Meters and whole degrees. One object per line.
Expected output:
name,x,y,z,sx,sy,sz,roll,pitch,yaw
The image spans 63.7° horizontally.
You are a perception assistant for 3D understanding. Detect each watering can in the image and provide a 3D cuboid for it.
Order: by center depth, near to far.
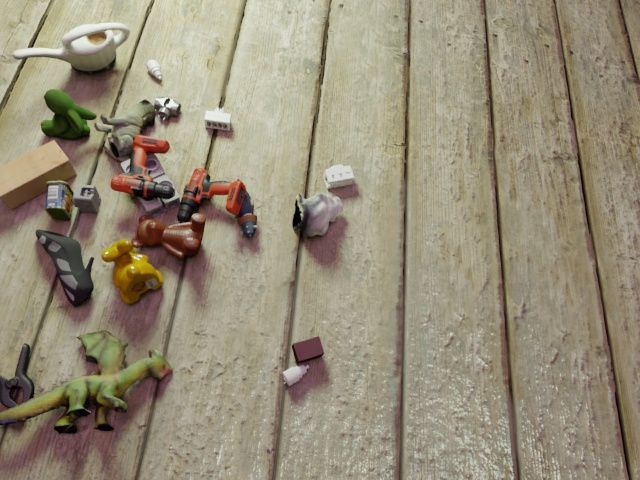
watering can,-0.778,-0.607,1.647,0.350,0.223,0.104,-26,91,-19

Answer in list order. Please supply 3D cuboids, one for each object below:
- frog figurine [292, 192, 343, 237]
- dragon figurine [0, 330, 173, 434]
frog figurine,0.005,-0.080,1.592,0.160,0.123,0.136,-3,99,-20
dragon figurine,-0.590,0.347,1.309,0.410,0.119,0.249,3,48,-10
